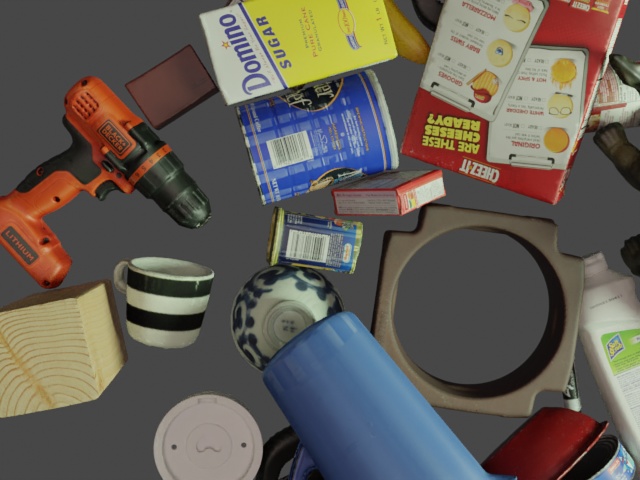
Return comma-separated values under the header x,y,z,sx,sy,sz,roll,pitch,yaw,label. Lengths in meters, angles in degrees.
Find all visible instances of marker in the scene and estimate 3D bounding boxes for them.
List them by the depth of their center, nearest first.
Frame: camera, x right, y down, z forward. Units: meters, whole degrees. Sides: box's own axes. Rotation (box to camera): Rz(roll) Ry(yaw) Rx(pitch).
x,y,z,sx,sy,sz,roll,pitch,yaw,label
0.262,0.148,1.121,0.020,0.020,0.121,-9,93,-3,marker

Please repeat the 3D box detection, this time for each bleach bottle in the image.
x,y,z,sx,sy,sz,roll,pitch,yaw,label
0.333,0.128,1.103,0.102,0.068,0.251,-23,91,-3,bleach bottle

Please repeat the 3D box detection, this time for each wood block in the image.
x,y,z,sx,sy,sz,roll,pitch,yaw,label
-0.244,0.096,1.002,0.090,0.206,0.091,-11,93,-2,wood block

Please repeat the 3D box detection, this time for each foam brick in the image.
x,y,z,sx,sy,sz,roll,pitch,yaw,label
-0.147,-0.153,1.074,0.078,0.051,0.053,-32,94,-1,foam brick

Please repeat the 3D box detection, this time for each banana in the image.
x,y,z,sx,sy,sz,roll,pitch,yaw,label
0.055,-0.265,1.077,0.070,0.037,0.198,-14,96,34,banana

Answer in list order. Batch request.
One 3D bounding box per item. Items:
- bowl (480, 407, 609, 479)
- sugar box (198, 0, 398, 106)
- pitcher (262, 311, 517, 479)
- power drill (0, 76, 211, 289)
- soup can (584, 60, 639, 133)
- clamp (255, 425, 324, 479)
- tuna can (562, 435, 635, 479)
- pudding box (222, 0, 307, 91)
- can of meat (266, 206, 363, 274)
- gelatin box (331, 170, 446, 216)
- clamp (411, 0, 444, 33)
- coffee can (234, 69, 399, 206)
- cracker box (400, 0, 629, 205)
x,y,z,sx,sy,sz,roll,pitch,yaw,label
0.209,0.216,1.059,0.162,0.162,0.055,-43,78,-1,bowl
-0.022,-0.198,1.042,0.176,0.048,0.093,-17,96,-3,sugar box
0.046,0.196,0.980,0.149,0.145,0.243,-25,72,-38,pitcher
-0.224,-0.039,1.055,0.188,0.057,0.184,-42,92,10,power drill
0.300,-0.147,1.087,0.102,0.068,0.068,-7,93,-3,soup can
0.003,0.211,1.098,0.120,0.039,0.171,33,100,-18,clamp
0.278,0.240,1.092,0.086,0.086,0.034,-38,95,-1,tuna can
-0.040,-0.218,1.084,0.113,0.039,0.090,37,90,-5,pudding box
-0.007,0.001,1.062,0.084,0.102,0.057,9,91,-5,can of meat
0.067,-0.046,1.057,0.073,0.089,0.030,-23,107,-43,gelatin box
0.172,-0.241,1.090,0.164,0.036,0.210,-43,92,8,clamp
-0.004,-0.101,1.057,0.140,0.103,0.103,-16,93,-2,coffee can
0.188,-0.163,1.034,0.164,0.072,0.214,21,108,18,cracker box
